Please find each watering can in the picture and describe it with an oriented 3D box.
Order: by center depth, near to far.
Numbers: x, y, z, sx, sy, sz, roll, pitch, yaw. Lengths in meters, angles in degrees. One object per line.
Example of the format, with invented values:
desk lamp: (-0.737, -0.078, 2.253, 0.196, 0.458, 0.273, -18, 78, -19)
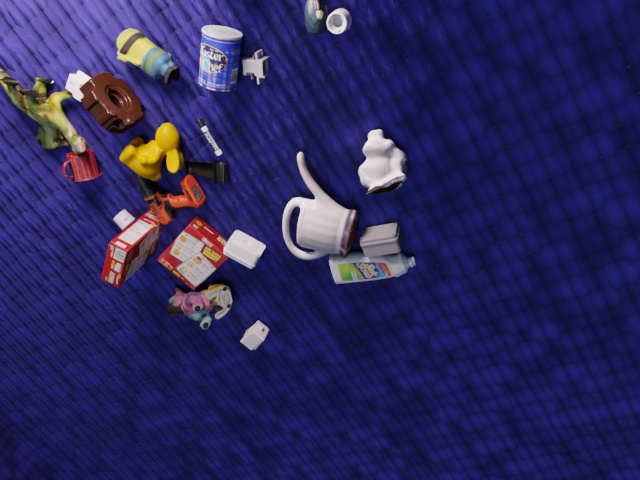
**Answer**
watering can: (0.005, -0.075, 1.482, 0.224, 0.340, 0.106, 14, 33, 7)

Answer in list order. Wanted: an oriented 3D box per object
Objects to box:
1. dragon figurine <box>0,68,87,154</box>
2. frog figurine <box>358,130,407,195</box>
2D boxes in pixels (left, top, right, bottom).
dragon figurine: (-0.861, -0.376, 1.564, 0.412, 0.237, 0.124, 27, 42, 16)
frog figurine: (0.161, -0.209, 1.380, 0.136, 0.161, 0.123, -26, -16, 36)
